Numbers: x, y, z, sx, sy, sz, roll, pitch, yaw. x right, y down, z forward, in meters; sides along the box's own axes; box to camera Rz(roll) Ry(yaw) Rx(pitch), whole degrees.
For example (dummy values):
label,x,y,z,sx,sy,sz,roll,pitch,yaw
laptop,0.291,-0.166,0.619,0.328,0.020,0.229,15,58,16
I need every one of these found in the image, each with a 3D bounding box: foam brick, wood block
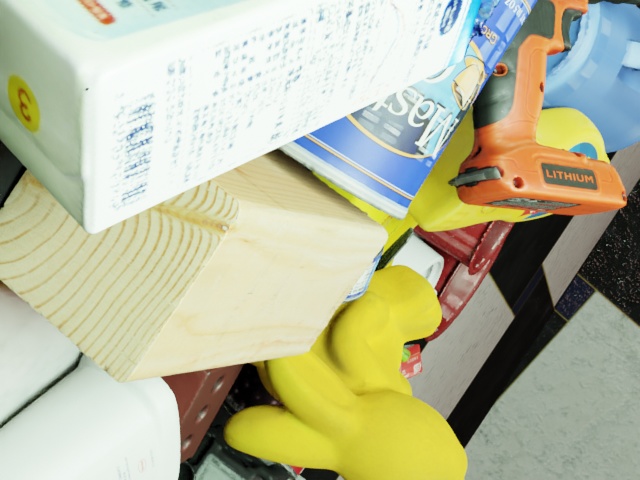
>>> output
label,x,y,z,sx,sy,sz,roll,pitch,yaw
foam brick,-0.090,0.092,0.649,0.078,0.051,0.053,-61,162,14
wood block,-0.052,0.001,0.518,0.090,0.091,0.205,-55,162,9

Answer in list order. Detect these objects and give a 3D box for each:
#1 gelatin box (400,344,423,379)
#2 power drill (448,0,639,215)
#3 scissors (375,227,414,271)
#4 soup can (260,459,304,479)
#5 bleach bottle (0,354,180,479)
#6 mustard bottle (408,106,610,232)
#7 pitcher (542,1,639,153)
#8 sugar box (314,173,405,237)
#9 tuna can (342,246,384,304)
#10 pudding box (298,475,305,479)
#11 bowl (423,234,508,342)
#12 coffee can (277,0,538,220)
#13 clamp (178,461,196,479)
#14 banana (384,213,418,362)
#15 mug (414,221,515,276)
label,x,y,z,sx,sy,sz,roll,pitch,yaw
gelatin box,0.043,0.117,0.986,0.073,0.089,0.030,-3,88,-69
power drill,0.149,-0.112,0.667,0.057,0.184,0.187,165,-74,-63
scissors,0.020,0.054,0.811,0.096,0.016,0.202,-62,-174,-18
soup can,-0.017,0.143,0.903,0.102,0.068,0.068,-51,161,-18
bleach bottle,-0.178,0.157,0.519,0.250,0.068,0.103,-36,144,-39
mustard bottle,0.151,-0.053,0.771,0.191,0.058,0.096,-5,139,-43
pitcher,0.204,-0.145,0.837,0.149,0.145,0.242,-33,163,23
sugar box,0.035,-0.056,0.730,0.093,0.048,0.176,-44,160,-35
tuna can,-0.004,0.001,0.660,0.086,0.086,0.034,-28,145,-56
pudding box,-0.050,0.216,0.909,0.039,0.090,0.113,-60,162,5
bowl,0.135,0.025,1.119,0.162,0.055,0.162,-48,161,-23
coffee can,0.037,-0.096,0.571,0.140,0.103,0.102,-58,162,6
clamp,-0.149,0.231,0.761,0.120,0.039,0.172,-20,145,-53
banana,0.057,0.016,0.881,0.037,0.069,0.198,-67,168,-48
mug,0.133,-0.038,0.958,0.117,0.081,0.093,-62,161,19
